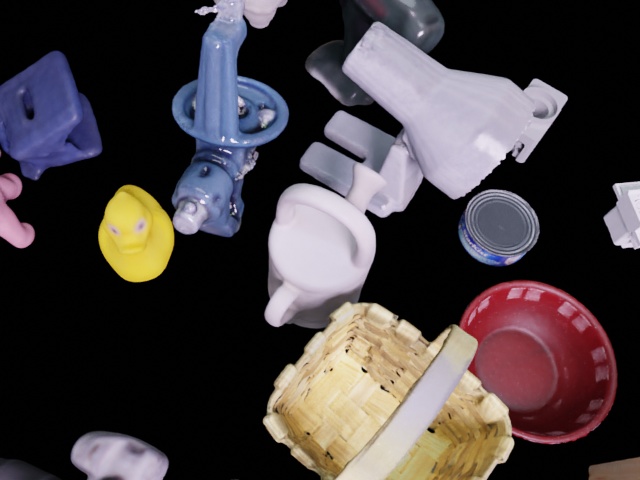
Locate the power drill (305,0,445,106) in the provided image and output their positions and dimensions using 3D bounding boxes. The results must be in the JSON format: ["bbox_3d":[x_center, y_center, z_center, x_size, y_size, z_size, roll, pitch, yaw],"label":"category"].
[{"bbox_3d":[0.037,-0.267,0.667,0.076,0.208,0.229,-39,73,-21],"label":"power drill"}]

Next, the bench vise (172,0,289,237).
[{"bbox_3d":[-0.090,-0.112,0.573,0.121,0.220,0.207,-1,64,-6],"label":"bench vise"}]

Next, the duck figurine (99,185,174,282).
[{"bbox_3d":[-0.195,-0.018,0.591,0.077,0.086,0.104,-10,66,-10],"label":"duck figurine"}]

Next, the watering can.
[{"bbox_3d":[0.003,0.001,0.542,0.101,0.194,0.173,11,64,0],"label":"watering can"}]

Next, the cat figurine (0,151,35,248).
[{"bbox_3d":[-0.352,-0.061,0.579,0.067,0.118,0.127,-22,68,-15],"label":"cat figurine"}]

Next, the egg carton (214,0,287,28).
[{"bbox_3d":[-0.080,-0.364,0.780,0.107,0.069,0.150,27,65,7],"label":"egg carton"}]

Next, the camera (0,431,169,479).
[{"bbox_3d":[-0.217,0.216,0.467,0.136,0.101,0.143,23,64,6],"label":"camera"}]

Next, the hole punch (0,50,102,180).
[{"bbox_3d":[-0.308,-0.139,0.636,0.101,0.091,0.108,-20,68,-14],"label":"hole punch"}]

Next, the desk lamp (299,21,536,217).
[{"bbox_3d":[0.088,-0.112,0.594,0.203,0.213,0.118,30,65,9],"label":"desk lamp"}]
